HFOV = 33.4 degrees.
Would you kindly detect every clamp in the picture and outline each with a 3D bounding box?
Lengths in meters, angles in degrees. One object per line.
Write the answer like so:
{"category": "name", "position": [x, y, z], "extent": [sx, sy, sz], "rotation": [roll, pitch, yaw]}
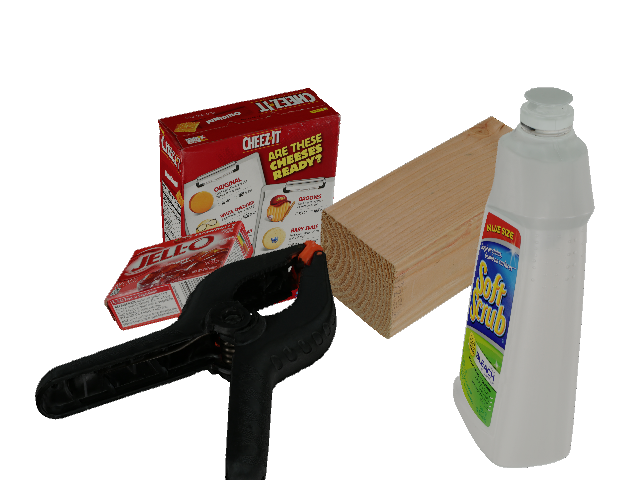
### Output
{"category": "clamp", "position": [-0.038, 0.058, 0.521], "extent": [0.120, 0.039, 0.171], "rotation": [31, 47, 26]}

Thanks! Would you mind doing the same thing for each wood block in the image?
{"category": "wood block", "position": [0.106, -0.015, 0.932], "extent": [0.205, 0.090, 0.091], "rotation": [-30, 51, -29]}

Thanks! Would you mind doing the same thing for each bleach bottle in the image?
{"category": "bleach bottle", "position": [0.132, 0.021, 0.688], "extent": [0.068, 0.251, 0.102], "rotation": [-6, 30, -10]}

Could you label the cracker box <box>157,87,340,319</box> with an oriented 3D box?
{"category": "cracker box", "position": [-0.072, -0.031, 1.052], "extent": [0.164, 0.214, 0.072], "rotation": [-16, 40, -25]}

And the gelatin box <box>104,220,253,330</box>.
{"category": "gelatin box", "position": [-0.097, 0.023, 0.743], "extent": [0.089, 0.030, 0.073], "rotation": [-15, 24, 17]}
